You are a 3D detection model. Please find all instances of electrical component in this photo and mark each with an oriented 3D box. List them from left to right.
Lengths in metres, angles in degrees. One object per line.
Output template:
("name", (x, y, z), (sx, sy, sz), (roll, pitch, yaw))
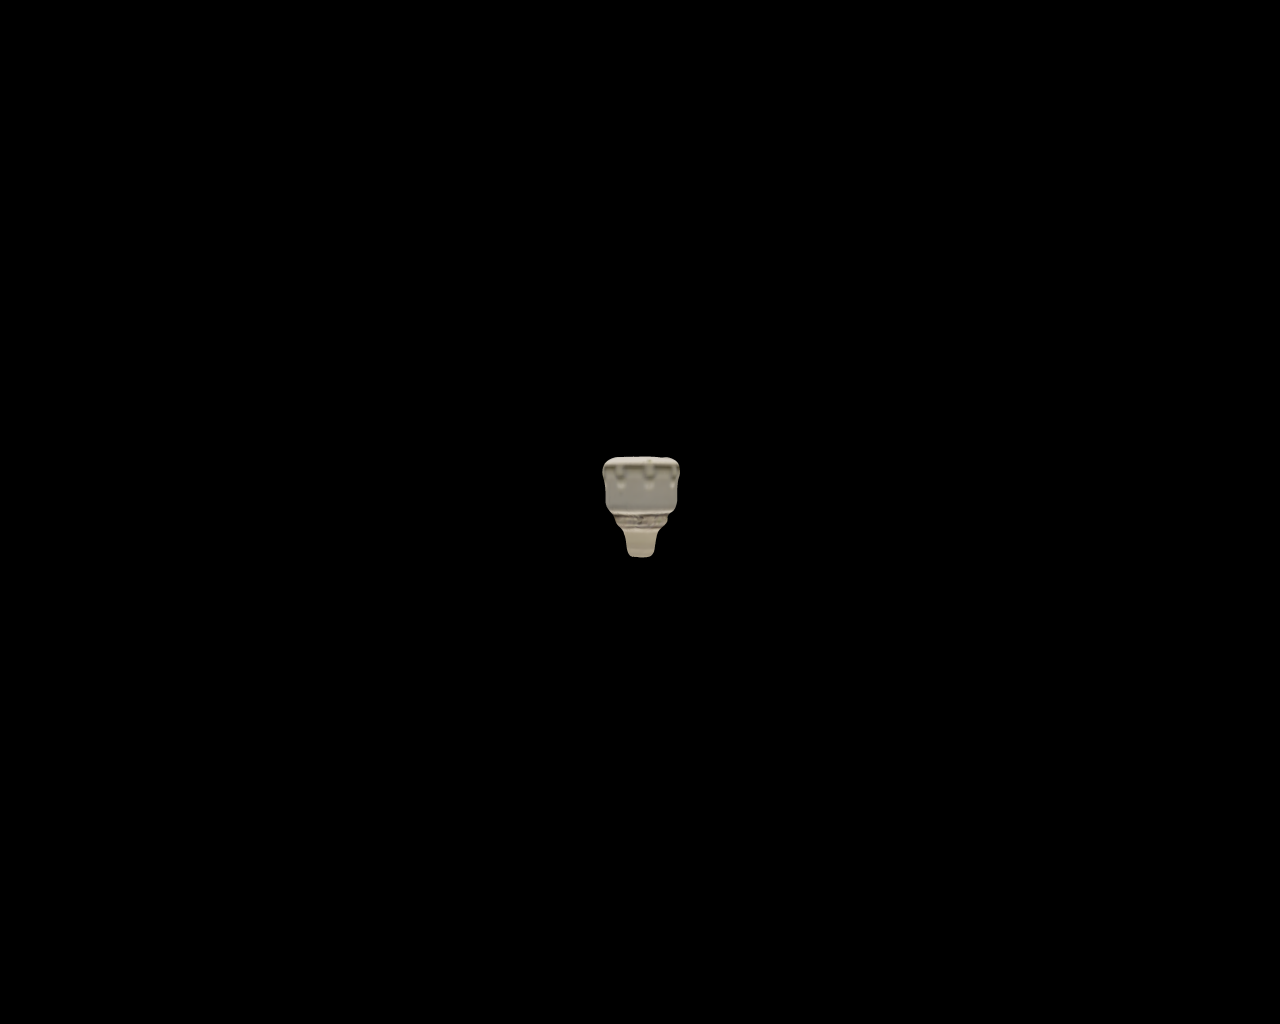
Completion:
("electrical component", (0.001, -0.003, 0.650), (0.048, 0.062, 0.048), (0, 0, 0))
